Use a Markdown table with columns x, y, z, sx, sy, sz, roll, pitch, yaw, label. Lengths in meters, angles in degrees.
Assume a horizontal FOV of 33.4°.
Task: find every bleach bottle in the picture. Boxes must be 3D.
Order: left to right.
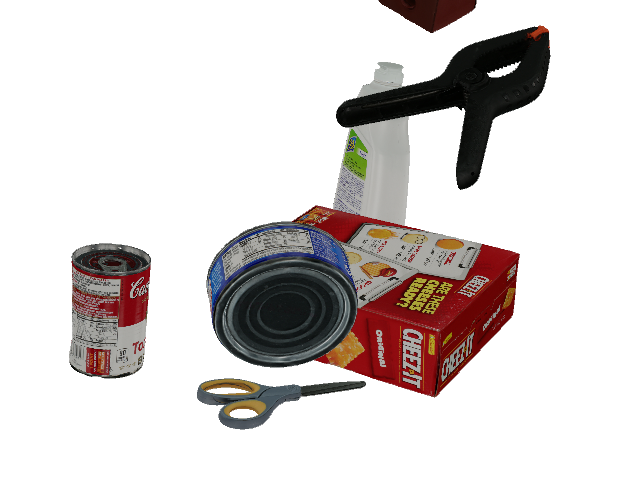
| x | y | z | sx | sy | sz | roll | pitch | yaw | label |
| --- | --- | --- | --- | --- | --- | --- | --- | --- | --- |
| 0.060 | -0.065 | 1.159 | 0.068 | 0.251 | 0.103 | -2 | 23 | -28 | bleach bottle |

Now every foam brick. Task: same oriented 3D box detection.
| x | y | z | sx | sy | sz | roll | pitch | yaw | label |
| --- | --- | --- | --- | --- | --- | --- | --- | --- | --- |
| 0.079 | -0.194 | 0.735 | 0.053 | 0.078 | 0.051 | 36 | 54 | 25 | foam brick |

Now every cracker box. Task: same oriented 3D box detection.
| x | y | z | sx | sy | sz | roll | pitch | yaw | label |
| --- | --- | --- | --- | --- | --- | --- | --- | --- | --- |
| 0.042 | 0.047 | 0.932 | 0.214 | 0.072 | 0.163 | 15 | 29 | 29 | cracker box |

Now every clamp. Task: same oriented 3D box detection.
| x | y | z | sx | sy | sz | roll | pitch | yaw | label |
| --- | --- | --- | --- | --- | --- | --- | --- | --- | --- |
| 0.141 | -0.127 | 0.962 | 0.209 | 0.036 | 0.165 | -32 | 46 | -18 | clamp |

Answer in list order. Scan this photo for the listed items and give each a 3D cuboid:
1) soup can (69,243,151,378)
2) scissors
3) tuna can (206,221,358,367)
| x | y | z | sx | sy | sz | roll | pitch | yaw | label |
| --- | --- | --- | --- | --- | --- | --- | --- | --- | --- |
| -0.186 | 0.062 | 0.939 | 0.068 | 0.102 | 0.068 | 6 | 19 | -2 | soup can |
| -0.036 | 0.180 | 1.189 | 0.201 | 0.016 | 0.096 | 4 | 24 | -13 | scissors |
| -0.022 | 0.033 | 0.616 | 0.086 | 0.086 | 0.034 | 0 | 38 | -12 | tuna can |
